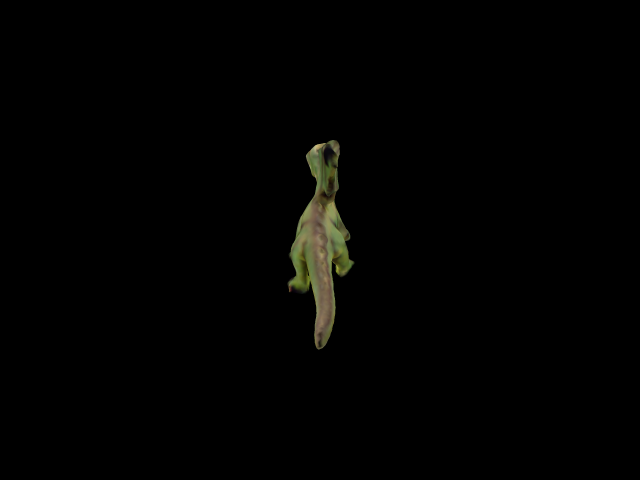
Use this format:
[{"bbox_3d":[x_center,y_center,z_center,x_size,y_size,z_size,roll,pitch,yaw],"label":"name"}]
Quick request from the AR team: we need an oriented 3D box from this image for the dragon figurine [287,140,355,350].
[{"bbox_3d":[0.003,-0.043,0.850,0.122,0.238,0.419,-2,29,-3],"label":"dragon figurine"}]
